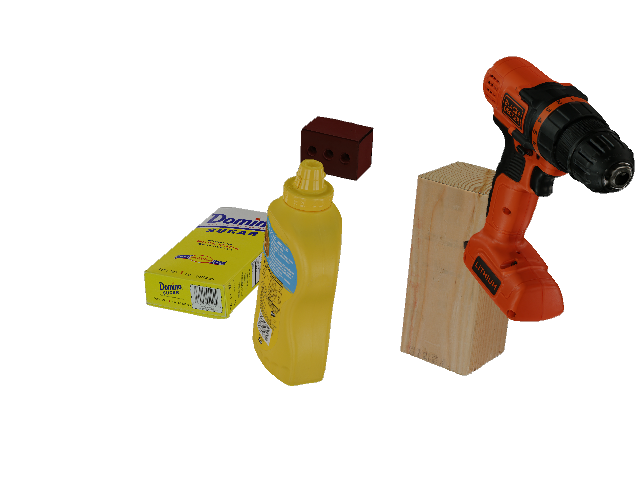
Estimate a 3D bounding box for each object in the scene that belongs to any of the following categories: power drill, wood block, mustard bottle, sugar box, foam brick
[{"bbox_3d":[0.174,-0.032,0.843,0.057,0.188,0.184,-3,32,-17],"label":"power drill"},{"bbox_3d":[0.156,0.029,1.171,0.090,0.206,0.090,19,25,34],"label":"wood block"},{"bbox_3d":[-0.018,0.021,0.898,0.058,0.192,0.096,-5,33,-20],"label":"mustard bottle"},{"bbox_3d":[-0.103,0.019,1.132,0.093,0.048,0.176,9,30,19],"label":"sugar box"},{"bbox_3d":[0.019,-0.113,1.298,0.078,0.053,0.051,14,31,20],"label":"foam brick"}]
